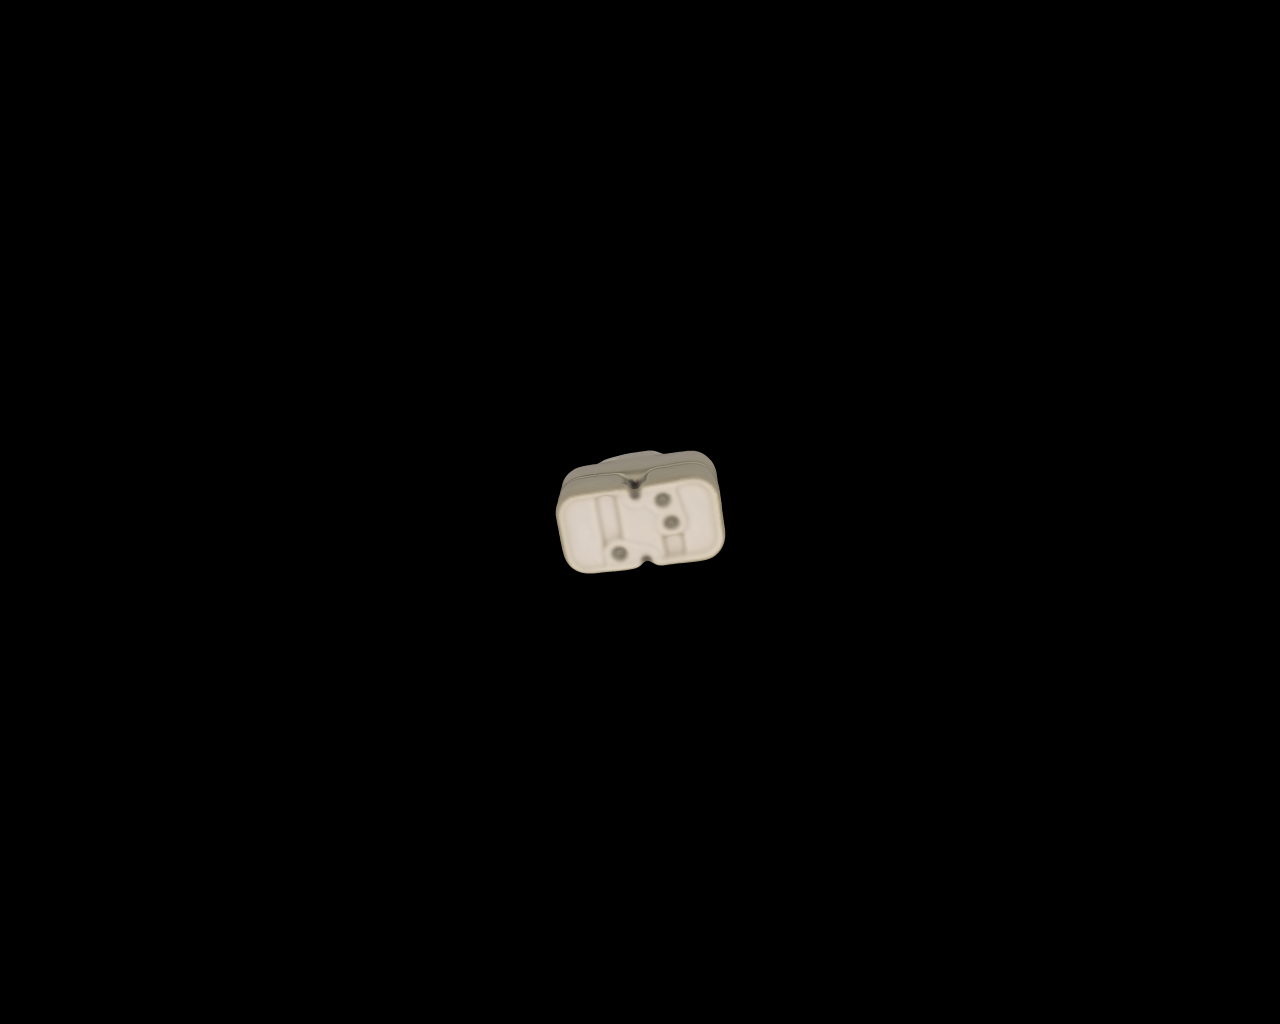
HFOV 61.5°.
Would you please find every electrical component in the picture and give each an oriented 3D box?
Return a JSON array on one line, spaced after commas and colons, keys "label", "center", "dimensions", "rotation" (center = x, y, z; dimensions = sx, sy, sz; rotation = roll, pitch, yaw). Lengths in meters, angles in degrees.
[{"label": "electrical component", "center": [0.001, -0.003, 0.650], "dimensions": [0.095, 0.053, 0.059], "rotation": [-8, 24, 3]}]
